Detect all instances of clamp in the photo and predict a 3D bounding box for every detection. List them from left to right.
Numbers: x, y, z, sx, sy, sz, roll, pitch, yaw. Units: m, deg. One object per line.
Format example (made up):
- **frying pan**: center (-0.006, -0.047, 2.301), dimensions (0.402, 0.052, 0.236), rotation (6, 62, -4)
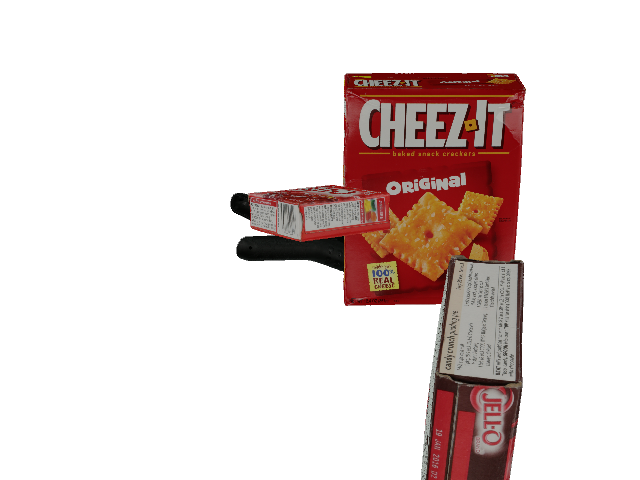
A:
- **clamp**: center (-0.003, 0.006, 1.178), dimensions (0.210, 0.036, 0.164), rotation (16, 19, -5)

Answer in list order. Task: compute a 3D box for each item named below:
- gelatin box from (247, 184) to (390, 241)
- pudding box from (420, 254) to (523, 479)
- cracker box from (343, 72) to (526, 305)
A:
- **gelatin box**: center (-0.002, -0.022, 0.776), dimensions (0.073, 0.030, 0.089), rotation (-7, 10, -26)
- **pudding box**: center (0.067, 0.070, 0.471), dimensions (0.039, 0.090, 0.113), rotation (7, 26, 6)
- **cracker box**: center (0.103, -0.046, 1.005), dimensions (0.164, 0.214, 0.072), rotation (0, 21, 0)
